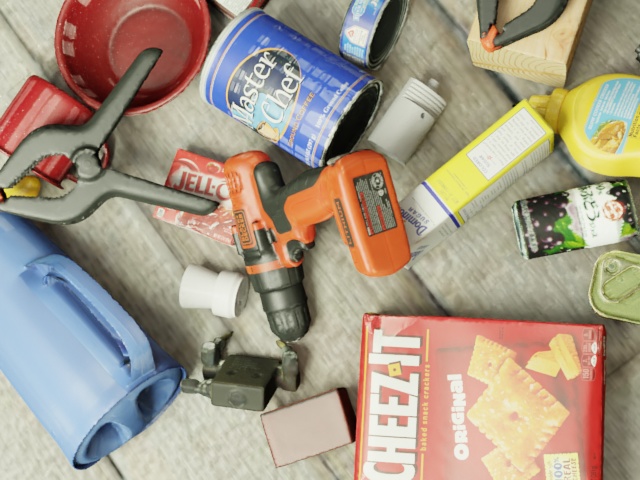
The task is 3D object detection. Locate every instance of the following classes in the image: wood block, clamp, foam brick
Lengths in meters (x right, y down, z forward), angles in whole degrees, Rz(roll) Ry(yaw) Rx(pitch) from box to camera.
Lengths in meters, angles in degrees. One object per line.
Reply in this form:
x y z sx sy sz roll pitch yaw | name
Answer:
0.210 -0.255 0.965 0.091 0.090 0.206 18 88 13 | wood block
-0.213 -0.082 0.995 0.210 0.036 0.164 -14 93 -5 | clamp
0.179 -0.243 0.904 0.120 0.039 0.171 42 94 15 | clamp
-0.007 0.172 0.983 0.078 0.053 0.051 -20 80 10 | foam brick

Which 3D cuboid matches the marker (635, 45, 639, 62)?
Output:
0.333 -0.135 0.963 0.121 0.020 0.020 44 94 12 | marker

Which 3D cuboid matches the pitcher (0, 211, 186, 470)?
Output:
-0.247 0.080 1.001 0.243 0.145 0.149 45 95 16 | pitcher

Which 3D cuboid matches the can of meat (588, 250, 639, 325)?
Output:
0.283 0.047 0.920 0.102 0.084 0.057 12 86 13 | can of meat

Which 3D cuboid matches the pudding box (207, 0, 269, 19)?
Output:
-0.090 -0.278 1.057 0.113 0.039 0.090 38 90 10 | pudding box

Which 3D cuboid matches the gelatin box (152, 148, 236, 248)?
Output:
-0.109 -0.041 1.039 0.089 0.030 0.073 20 88 13 | gelatin box

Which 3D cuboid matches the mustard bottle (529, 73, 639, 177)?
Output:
0.276 -0.099 0.940 0.192 0.058 0.096 17 70 24 | mustard bottle

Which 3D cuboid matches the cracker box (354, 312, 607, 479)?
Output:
0.141 0.150 0.945 0.214 0.072 0.164 2 84 13 | cracker box

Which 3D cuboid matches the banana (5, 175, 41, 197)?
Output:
-0.365 -0.038 1.075 0.198 0.069 0.037 3 51 13 | banana

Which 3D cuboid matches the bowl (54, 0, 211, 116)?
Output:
-0.178 -0.197 1.057 0.162 0.055 0.162 -1 84 12 | bowl

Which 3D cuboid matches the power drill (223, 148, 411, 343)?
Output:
-0.006 0.001 0.944 0.188 0.057 0.184 -9 100 50 | power drill

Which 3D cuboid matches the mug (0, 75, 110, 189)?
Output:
-0.262 -0.102 1.055 0.117 0.093 0.081 34 86 -18 | mug

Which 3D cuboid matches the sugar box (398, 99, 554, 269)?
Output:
0.128 -0.047 0.958 0.176 0.093 0.048 -37 77 5 | sugar box

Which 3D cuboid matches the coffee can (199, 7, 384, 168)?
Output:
-0.027 -0.139 0.995 0.140 0.102 0.103 33 91 13 | coffee can

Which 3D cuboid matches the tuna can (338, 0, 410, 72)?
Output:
0.051 -0.203 0.995 0.034 0.086 0.086 26 89 15 | tuna can
